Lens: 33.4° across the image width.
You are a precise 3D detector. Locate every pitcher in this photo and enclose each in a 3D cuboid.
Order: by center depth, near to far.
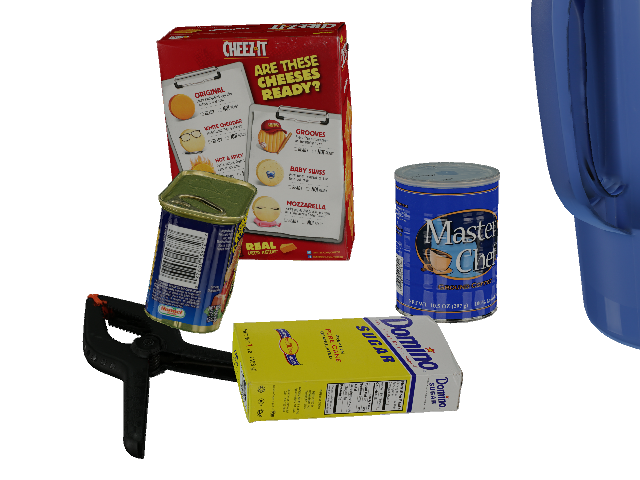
[{"bbox_3d":[0.183,-0.062,0.563,0.149,0.243,0.145,-6,22,6],"label":"pitcher"}]

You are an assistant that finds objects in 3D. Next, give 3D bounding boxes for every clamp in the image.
[{"bbox_3d":[-0.150,0.109,1.006,0.164,0.036,0.210,-18,40,-31],"label":"clamp"}]

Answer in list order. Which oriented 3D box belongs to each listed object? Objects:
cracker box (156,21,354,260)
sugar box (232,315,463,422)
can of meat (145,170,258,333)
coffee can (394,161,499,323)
[{"bbox_3d":[-0.054,-0.090,0.988,0.164,0.214,0.072,0,23,8],"label":"cracker box"},{"bbox_3d":[0.020,0.103,0.882,0.176,0.048,0.093,-4,29,-11],"label":"sugar box"},{"bbox_3d":[-0.082,0.006,0.729,0.057,0.084,0.102,13,17,0],"label":"can of meat"},{"bbox_3d":[0.125,0.000,1.058,0.103,0.140,0.103,-1,14,0],"label":"coffee can"}]
